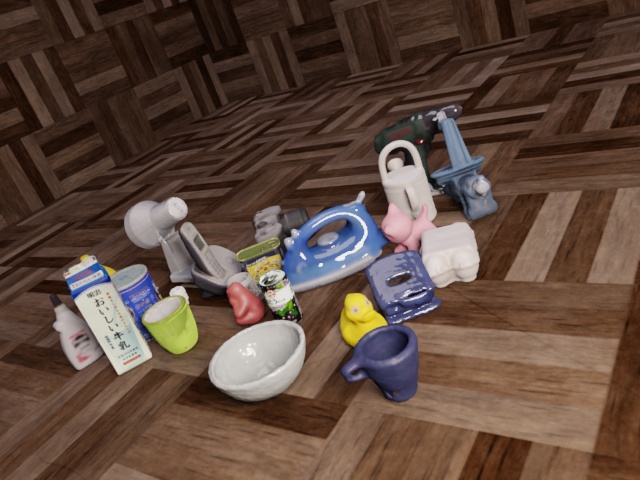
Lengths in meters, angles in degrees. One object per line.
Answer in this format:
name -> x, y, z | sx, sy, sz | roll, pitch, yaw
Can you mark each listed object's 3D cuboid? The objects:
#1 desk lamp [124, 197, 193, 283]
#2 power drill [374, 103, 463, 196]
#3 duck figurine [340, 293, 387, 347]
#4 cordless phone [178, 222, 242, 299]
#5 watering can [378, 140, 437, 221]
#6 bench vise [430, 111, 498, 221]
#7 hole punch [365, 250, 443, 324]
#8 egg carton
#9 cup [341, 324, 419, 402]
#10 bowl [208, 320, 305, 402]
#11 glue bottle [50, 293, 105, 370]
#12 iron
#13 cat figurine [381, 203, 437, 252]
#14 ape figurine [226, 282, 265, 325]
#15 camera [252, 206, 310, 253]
desk lamp -> -0.369, -0.006, 1.440 | 0.202, 0.214, 0.118 | -2, 30, 36
power drill -> 0.253, -0.214, 1.392 | 0.228, 0.209, 0.076 | -7, 27, 28
duck figurine -> 0.066, 0.128, 0.968 | 0.078, 0.086, 0.104 | -30, 26, -21
cordless phone -> -0.255, 0.026, 1.316 | 0.094, 0.185, 0.147 | -15, 24, 12
watering can -> 0.187, -0.132, 1.291 | 0.101, 0.194, 0.172 | -28, 25, -16
bench vise -> 0.314, -0.167, 1.231 | 0.122, 0.220, 0.206 | -28, 25, -17
hole punch -> 0.144, 0.080, 1.001 | 0.108, 0.091, 0.101 | -21, 24, -1
egg carton -> 0.240, 0.024, 1.070 | 0.107, 0.069, 0.150 | -14, 25, 15
cup -> 0.092, 0.188, 0.810 | 0.118, 0.095, 0.091 | -27, 25, -13
bowl -> -0.092, 0.209, 0.936 | 0.167, 0.075, 0.167 | -17, 24, 8
glue bottle -> -0.521, 0.186, 1.203 | 0.037, 0.173, 0.078 | 7, 36, 47
iron -> 0.011, 0.004, 1.205 | 0.258, 0.142, 0.118 | -25, 24, -10
cat figurine -> 0.178, -0.027, 1.169 | 0.128, 0.118, 0.067 | -30, 26, -20
ape figurine -> -0.157, 0.124, 1.146 | 0.076, 0.092, 0.078 | -13, 25, 18
camera -> -0.092, -0.033, 1.416 | 0.137, 0.101, 0.143 | -20, 24, 2
